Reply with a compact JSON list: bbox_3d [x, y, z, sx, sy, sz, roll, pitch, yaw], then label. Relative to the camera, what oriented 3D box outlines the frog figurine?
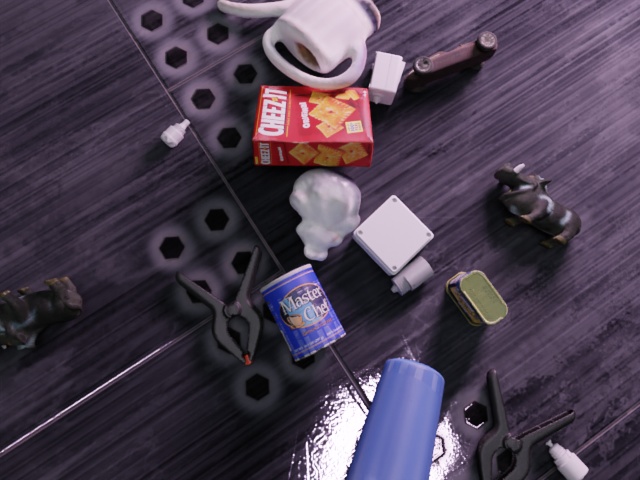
[{"bbox_3d":[0.003,-0.048,0.944,0.136,0.121,0.162,29,68,-16],"label":"frog figurine"}]

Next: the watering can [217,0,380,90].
[{"bbox_3d":[-0.031,-0.436,1.025,0.226,0.102,0.351,-43,71,-11],"label":"watering can"}]
